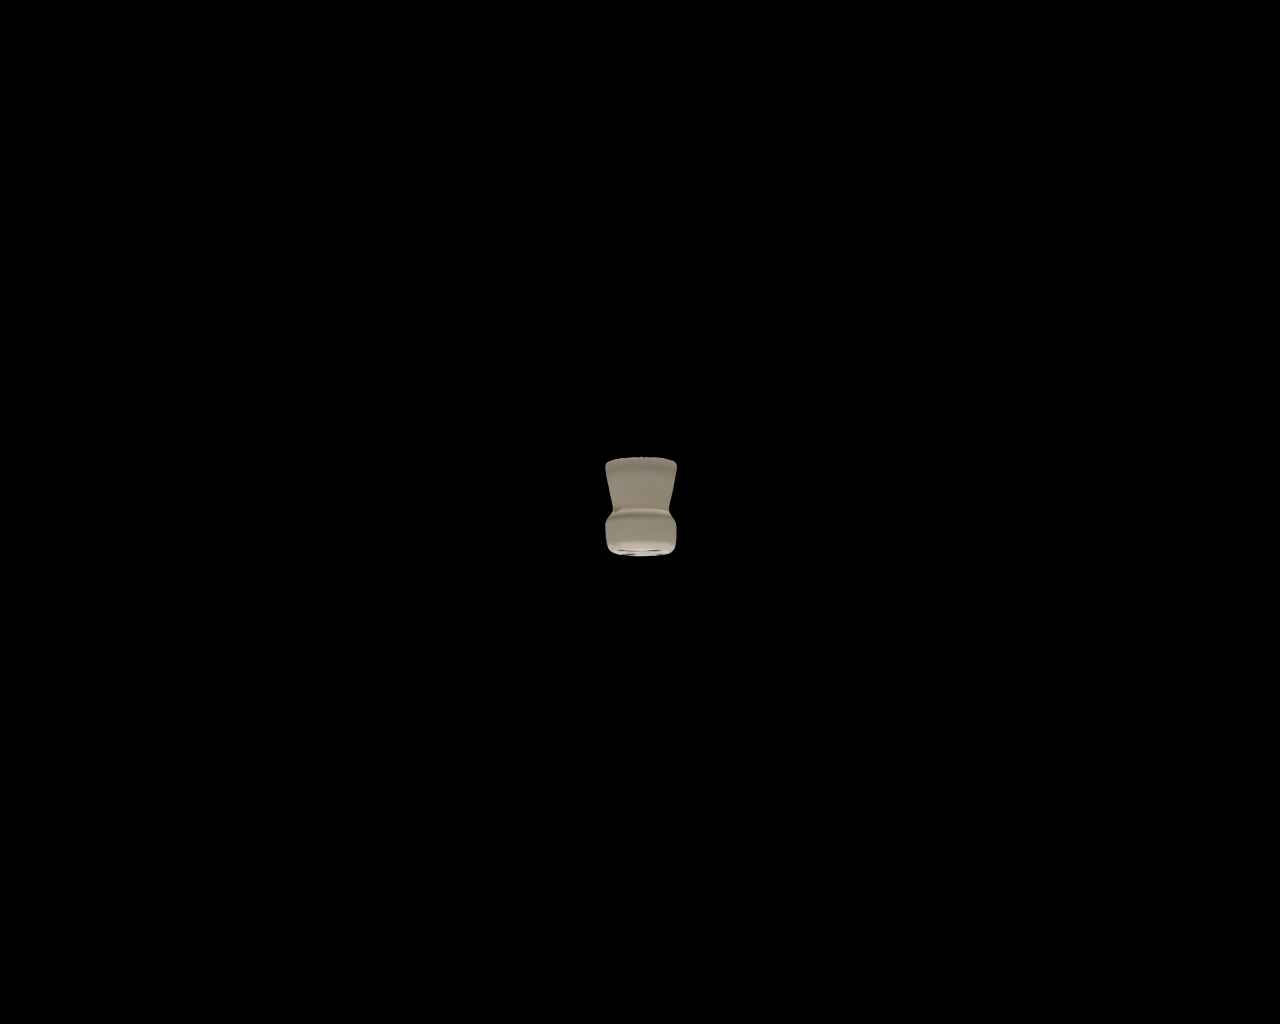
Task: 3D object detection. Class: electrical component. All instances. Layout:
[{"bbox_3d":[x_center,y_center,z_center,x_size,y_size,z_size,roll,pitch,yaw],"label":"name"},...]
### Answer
[{"bbox_3d":[0.001,-0.003,0.650,0.045,0.055,0.045,0,-9,0],"label":"electrical component"}]
